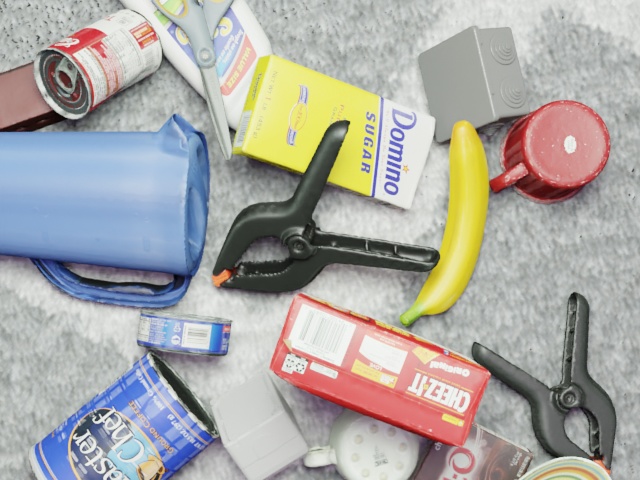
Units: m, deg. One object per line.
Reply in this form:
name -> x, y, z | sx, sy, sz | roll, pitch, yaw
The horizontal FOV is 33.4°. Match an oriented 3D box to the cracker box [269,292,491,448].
cracker box -> 0.046, 0.105, 0.915 | 0.164, 0.213, 0.072 | 21, 88, 1

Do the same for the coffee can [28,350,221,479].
coffee can -> -0.175, 0.183, 0.965 | 0.140, 0.103, 0.103 | -40, 87, -3

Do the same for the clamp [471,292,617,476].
clamp -> 0.217, 0.146, 1.000 | 0.120, 0.039, 0.171 | -17, 87, 0

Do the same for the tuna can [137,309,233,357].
tuna can -> -0.125, 0.085, 0.980 | 0.086, 0.086, 0.034 | 7, 87, 0

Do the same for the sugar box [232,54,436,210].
sugar box -> 0.015, -0.097, 0.981 | 0.176, 0.048, 0.093 | 17, 89, -20

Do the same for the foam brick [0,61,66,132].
foam brick -> -0.271, -0.136, 1.012 | 0.078, 0.053, 0.051 | -20, 86, 0

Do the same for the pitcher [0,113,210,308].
pitcher -> -0.224, -0.029, 0.975 | 0.243, 0.145, 0.149 | 3, 72, 4

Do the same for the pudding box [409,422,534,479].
pudding box -> 0.133, 0.227, 0.994 | 0.090, 0.039, 0.113 | 26, 87, 2

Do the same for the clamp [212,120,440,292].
clamp -> -0.006, 0.001, 0.972 | 0.210, 0.036, 0.164 | -31, 111, 29

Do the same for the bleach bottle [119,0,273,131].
bleach bottle -> -0.095, -0.193, 1.012 | 0.102, 0.068, 0.251 | -41, 90, -3

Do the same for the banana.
banana -> 0.127, -0.012, 0.991 | 0.037, 0.069, 0.198 | 21, 104, 34

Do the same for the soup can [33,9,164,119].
soup can -> -0.200, -0.162, 0.973 | 0.068, 0.069, 0.102 | 46, 49, 3

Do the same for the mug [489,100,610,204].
mug -> 0.210, -0.078, 0.993 | 0.117, 0.081, 0.093 | -27, 87, -2

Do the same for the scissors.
scissors -> -0.091, -0.182, 0.973 | 0.096, 0.016, 0.202 | -28, 91, -3
